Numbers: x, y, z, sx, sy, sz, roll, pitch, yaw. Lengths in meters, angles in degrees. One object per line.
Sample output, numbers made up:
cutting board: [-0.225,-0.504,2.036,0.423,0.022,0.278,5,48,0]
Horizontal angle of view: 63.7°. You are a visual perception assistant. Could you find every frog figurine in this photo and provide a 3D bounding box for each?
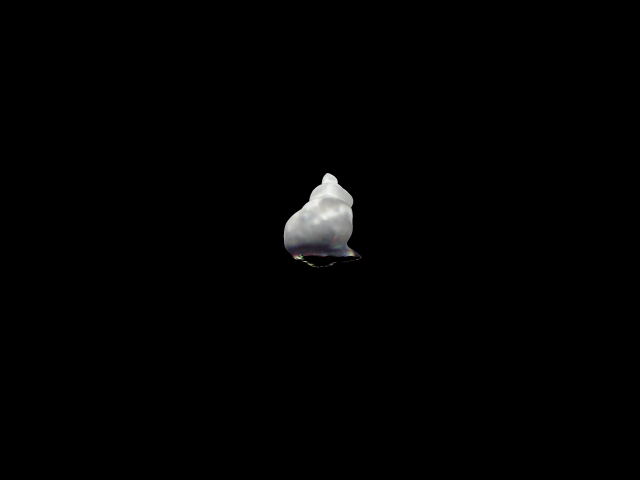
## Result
frog figurine: [0.003,-0.043,0.850,0.122,0.162,0.135,7,-18,-20]
